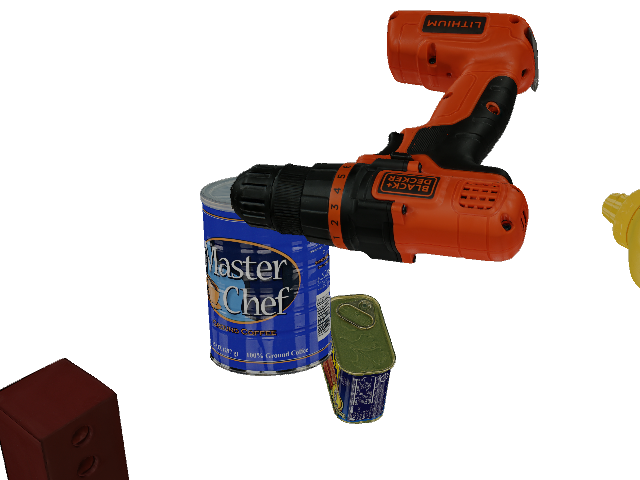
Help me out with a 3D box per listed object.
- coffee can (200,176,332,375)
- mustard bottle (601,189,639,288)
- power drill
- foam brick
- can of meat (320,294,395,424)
[{"bbox_3d":[-0.042,0.025,0.866,0.103,0.140,0.103,-2,17,0],"label":"coffee can"},{"bbox_3d":[0.246,0.014,0.643,0.096,0.058,0.192,-23,35,-25],"label":"mustard bottle"},{"bbox_3d":[0.053,-0.068,0.676,0.185,0.187,0.057,8,-37,20],"label":"power drill"},{"bbox_3d":[-0.146,0.117,0.605,0.051,0.078,0.052,25,40,37],"label":"foam brick"},{"bbox_3d":[0.034,0.118,1.057,0.057,0.084,0.102,-5,44,-10],"label":"can of meat"}]
